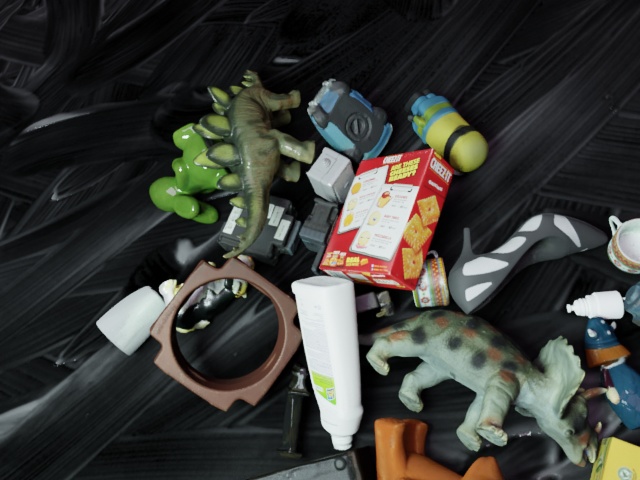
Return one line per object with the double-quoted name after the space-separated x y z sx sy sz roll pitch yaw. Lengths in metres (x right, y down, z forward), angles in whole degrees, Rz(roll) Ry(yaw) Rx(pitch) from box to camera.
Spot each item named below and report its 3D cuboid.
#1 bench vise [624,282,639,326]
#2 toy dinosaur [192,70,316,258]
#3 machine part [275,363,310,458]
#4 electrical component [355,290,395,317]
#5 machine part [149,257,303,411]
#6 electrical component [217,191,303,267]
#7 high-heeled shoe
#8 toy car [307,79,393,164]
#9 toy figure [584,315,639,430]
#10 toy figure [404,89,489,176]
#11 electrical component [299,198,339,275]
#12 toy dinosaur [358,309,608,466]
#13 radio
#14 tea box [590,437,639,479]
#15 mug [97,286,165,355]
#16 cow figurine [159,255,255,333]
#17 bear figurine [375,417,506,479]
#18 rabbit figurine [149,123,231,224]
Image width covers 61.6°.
0.553 0.081 0.730 0.224 0.128 0.240 29 82 20 "bench vise"
-0.117 -0.157 0.932 0.198 0.105 0.472 4 49 -22 "toy dinosaur"
-0.040 0.262 0.822 0.039 0.084 0.139 10 81 -15 "machine part"
0.065 0.111 0.853 0.102 0.078 0.045 -17 80 -2 "electrical component"
-0.143 0.142 0.841 0.201 0.087 0.201 36 83 -7 "machine part"
-0.100 -0.020 0.956 0.134 0.058 0.115 18 75 19 "electrical component"
0.317 0.042 0.802 0.249 0.086 0.145 -1 61 5 "high-heeled shoe"
0.041 -0.211 0.973 0.109 0.161 0.103 -59 24 -5 "toy car"
0.412 0.182 0.751 0.058 0.064 0.154 -36 57 31 "toy figure"
0.217 -0.190 0.935 0.082 0.089 0.180 -32 67 5 "toy figure"
-0.002 -0.003 0.919 0.048 0.074 0.119 18 76 19 "electrical component"
0.209 0.171 0.779 0.405 0.131 0.192 31 61 31 "toy dinosaur"
-0.037 0.351 0.746 0.230 0.131 0.073 -19 68 5 "radio"
0.394 0.350 0.681 0.098 0.068 0.169 16 73 18 "tea box"
-0.323 0.131 0.942 0.107 0.080 0.110 -43 32 -14 "mug"
-0.183 0.091 0.923 0.167 0.068 0.098 -24 70 6 "cow figurine"
0.175 0.306 0.699 0.196 0.120 0.132 -8 69 34 "bear figurine"
-0.240 -0.103 1.012 0.170 0.121 0.159 -35 70 17 "rabbit figurine"
